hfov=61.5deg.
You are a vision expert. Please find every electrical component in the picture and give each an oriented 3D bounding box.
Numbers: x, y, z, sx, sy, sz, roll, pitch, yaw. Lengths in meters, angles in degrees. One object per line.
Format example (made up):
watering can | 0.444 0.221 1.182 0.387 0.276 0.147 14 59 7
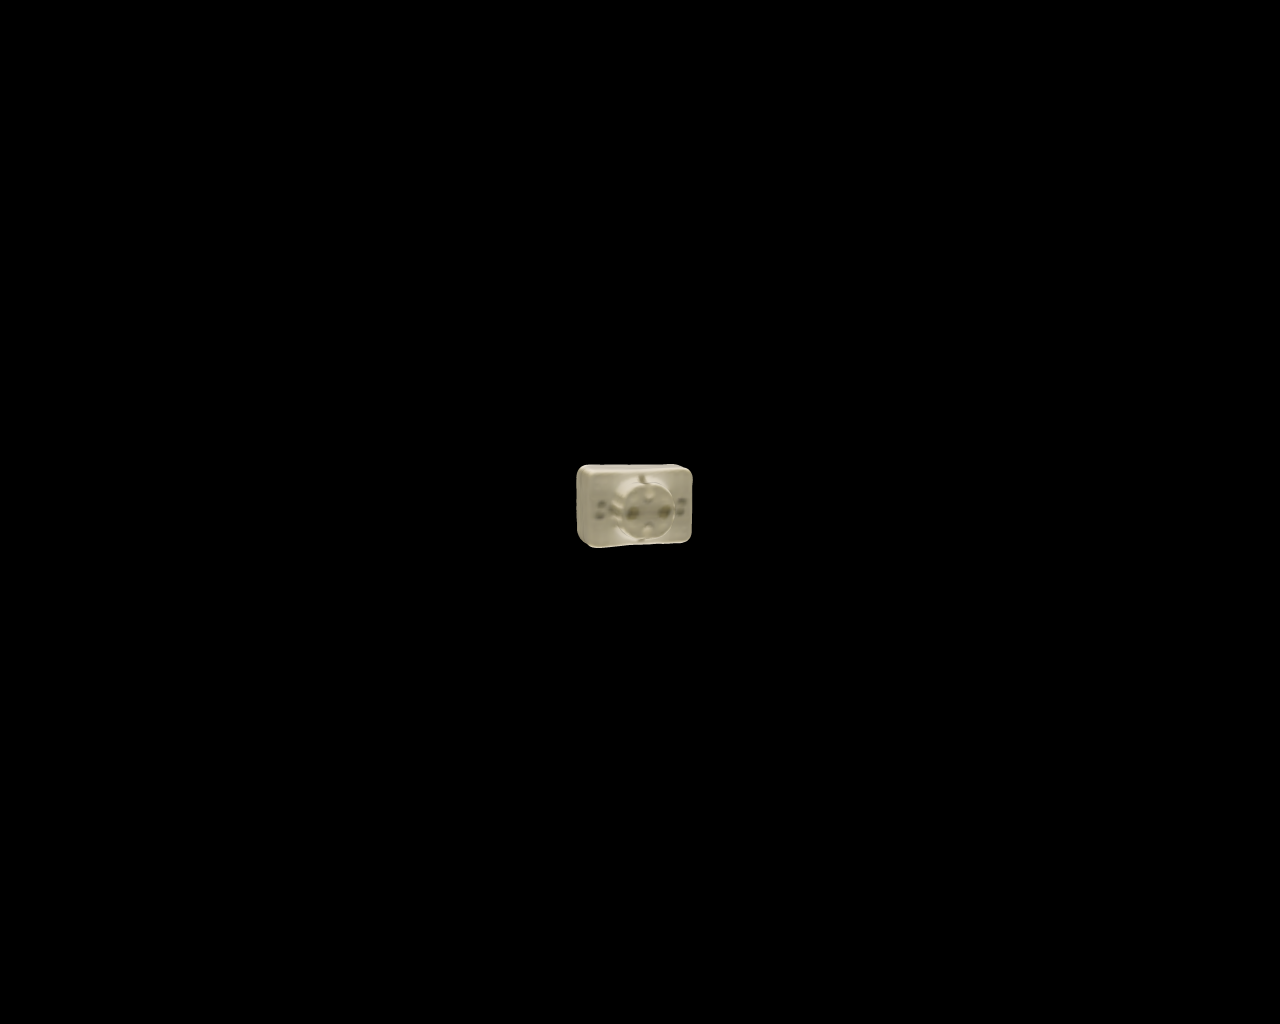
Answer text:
electrical component | 0.001 -0.003 0.650 0.066 0.047 0.077 -2 8 -14
